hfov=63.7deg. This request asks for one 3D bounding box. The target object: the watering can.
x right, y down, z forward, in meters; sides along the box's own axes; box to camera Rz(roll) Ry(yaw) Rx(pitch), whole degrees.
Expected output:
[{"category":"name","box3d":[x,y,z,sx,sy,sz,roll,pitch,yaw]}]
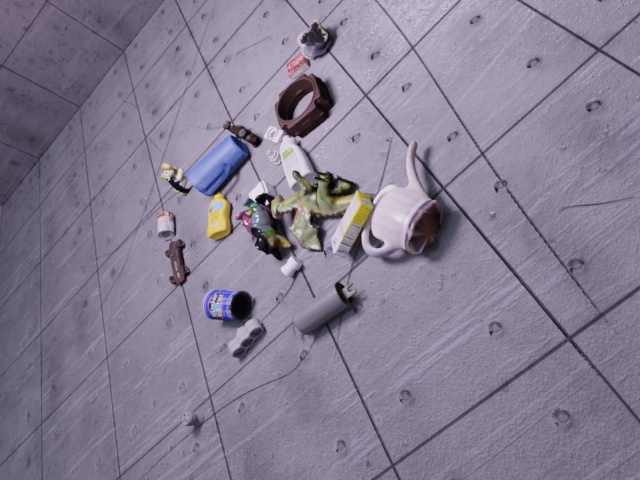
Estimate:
[{"category":"watering can","box3d":[0.237,-0.100,1.391,0.226,0.103,0.348,27,89,47]}]

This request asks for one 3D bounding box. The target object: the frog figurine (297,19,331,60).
[{"category":"frog figurine","box3d":[-0.028,-0.756,1.974,0.159,0.122,0.138,179,105,-79]}]

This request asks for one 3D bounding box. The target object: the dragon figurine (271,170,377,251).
[{"category":"dragon figurine","box3d":[0.005,-0.081,1.606,0.413,0.122,0.240,23,105,30]}]
